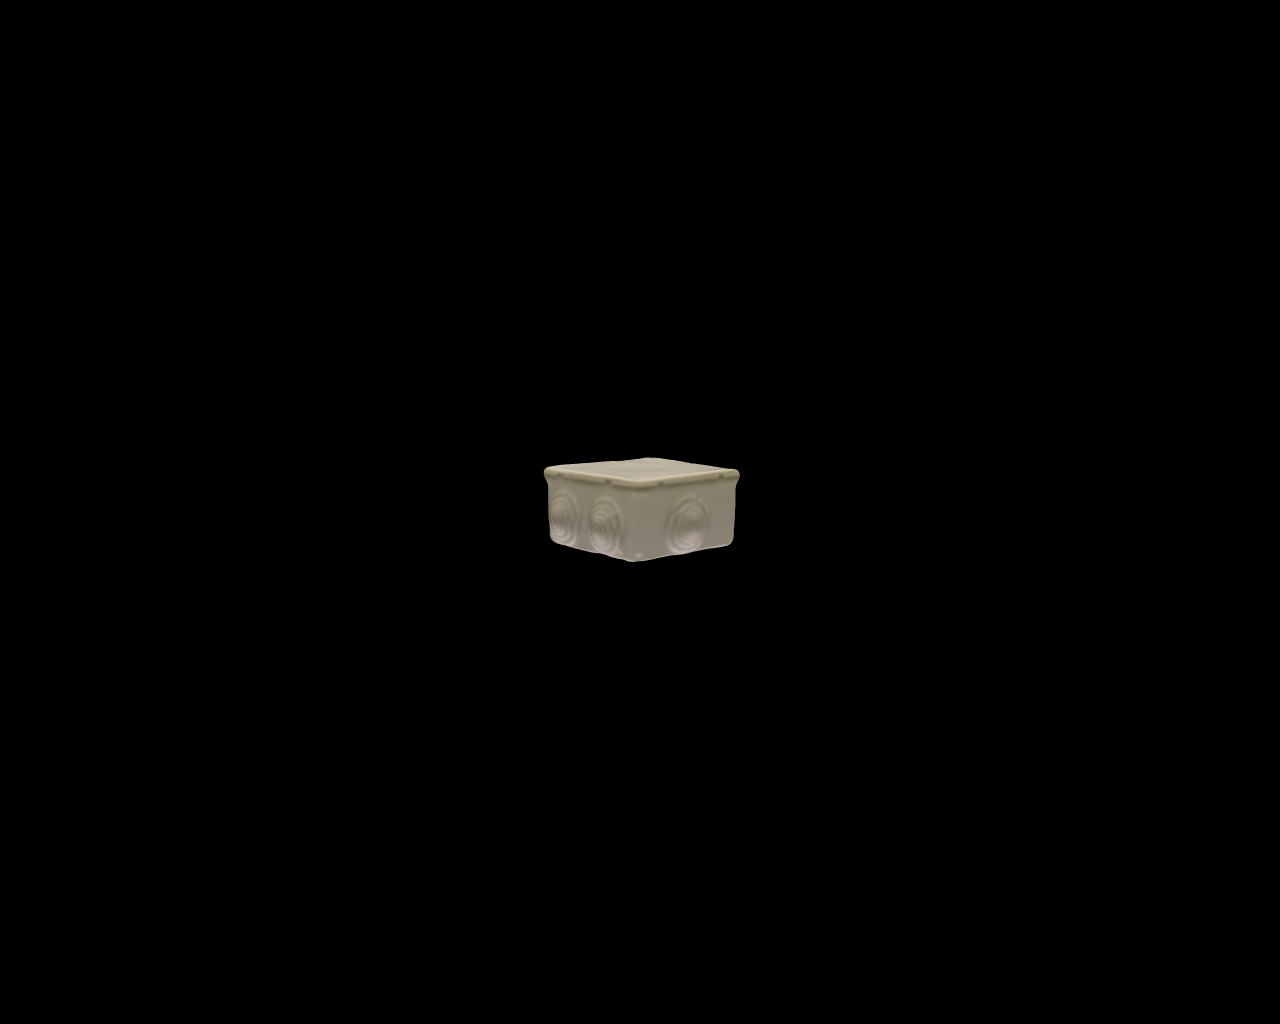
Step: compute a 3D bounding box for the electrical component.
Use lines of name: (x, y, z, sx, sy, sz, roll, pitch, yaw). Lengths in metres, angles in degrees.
electrical component: (0.001, -0.003, 0.650, 0.100, 0.048, 0.100, -7, 12, -39)
